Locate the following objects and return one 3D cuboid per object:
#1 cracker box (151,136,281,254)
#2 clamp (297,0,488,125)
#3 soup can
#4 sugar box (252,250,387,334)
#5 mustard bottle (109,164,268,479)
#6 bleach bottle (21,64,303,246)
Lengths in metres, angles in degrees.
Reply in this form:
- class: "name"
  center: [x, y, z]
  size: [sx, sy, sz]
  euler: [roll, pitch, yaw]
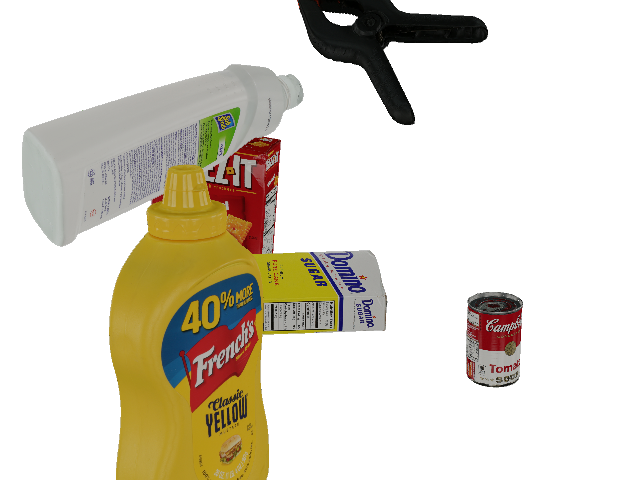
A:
- class: "cracker box"
  center: [-0.147, -0.042, 1.471]
  size: [0.164, 0.214, 0.072]
  euler: [10, 24, 11]
- class: "clamp"
  center: [0.056, -0.183, 0.925]
  size: [0.120, 0.172, 0.039]
  euler: [-39, -24, -20]
- class: "soup can"
  center: [0.216, 0.124, 1.333]
  size: [0.068, 0.102, 0.068]
  euler: [-1, 18, 0]
- class: "sugar box"
  center: [-0.031, 0.048, 1.000]
  size: [0.176, 0.048, 0.093]
  euler: [-4, 27, -4]
- class: "mustard bottle"
  center: [-0.068, 0.055, 0.566]
  size: [0.058, 0.192, 0.096]
  euler: [11, 19, 36]
- class: "bleach bottle"
  center: [-0.123, -0.085, 0.901]
  size: [0.250, 0.068, 0.103]
  euler: [-25, -31, -31]
